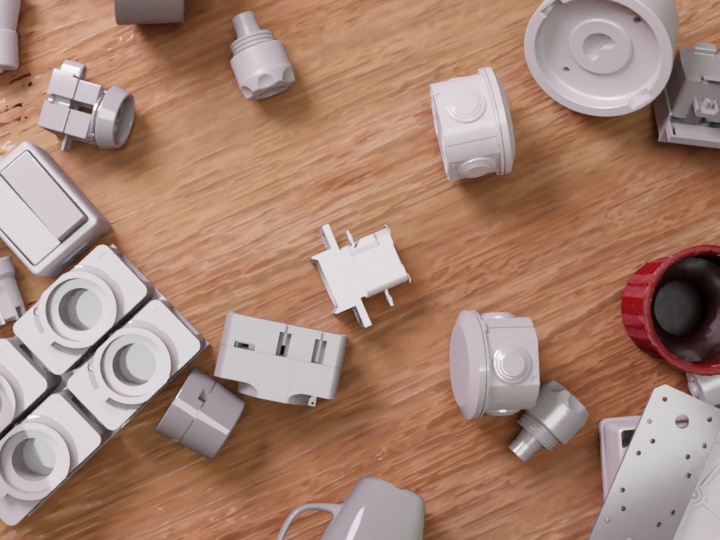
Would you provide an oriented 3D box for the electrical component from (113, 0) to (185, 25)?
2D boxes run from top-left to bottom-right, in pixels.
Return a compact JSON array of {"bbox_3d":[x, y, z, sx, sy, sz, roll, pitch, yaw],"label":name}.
[{"bbox_3d":[-0.144,-0.230,0.776,0.060,0.108,0.108,2,88,-9],"label":"electrical component"}]

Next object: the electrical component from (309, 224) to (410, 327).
[{"bbox_3d":[0.000,0.000,0.808,0.064,0.042,0.081,-24,90,-7],"label":"electrical component"}]

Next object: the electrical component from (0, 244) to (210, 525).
[{"bbox_3d":[-0.216,0.082,0.784,0.186,0.060,0.105,-44,91,-3],"label":"electrical component"}]

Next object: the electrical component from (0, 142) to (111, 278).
[{"bbox_3d":[-0.240,-0.048,0.786,0.062,0.061,0.096,-42,91,-3],"label":"electrical component"}]

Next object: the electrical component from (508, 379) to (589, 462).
[{"bbox_3d":[0.139,0.117,0.811,0.043,0.043,0.062,44,88,-1],"label":"electrical component"}]

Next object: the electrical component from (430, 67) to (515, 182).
[{"bbox_3d":[0.083,-0.106,0.797,0.051,0.080,0.080,-12,89,2],"label":"electrical component"}]

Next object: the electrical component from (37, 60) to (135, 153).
[{"bbox_3d":[-0.201,-0.117,0.799,0.055,0.048,0.066,16,88,5],"label":"electrical component"}]

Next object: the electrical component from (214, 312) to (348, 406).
[{"bbox_3d":[-0.059,0.067,0.798,0.089,0.050,0.055,12,87,-3],"label":"electrical component"}]

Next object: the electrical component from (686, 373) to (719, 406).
[{"bbox_3d":[0.284,0.079,0.822,0.065,0.044,0.044,-22,90,1],"label":"electrical component"}]

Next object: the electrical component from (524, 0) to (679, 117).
[{"bbox_3d":[0.182,-0.175,0.793,0.108,0.108,0.060,31,50,-2],"label":"electrical component"}]

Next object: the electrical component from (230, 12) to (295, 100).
[{"bbox_3d":[-0.077,-0.162,0.808,0.043,0.043,0.062,-21,88,-3],"label":"electrical component"}]

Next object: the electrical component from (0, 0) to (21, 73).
[{"bbox_3d":[-0.273,-0.180,0.799,0.044,0.044,0.065,-1,93,-3],"label":"electrical component"}]

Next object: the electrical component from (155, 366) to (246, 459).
[{"bbox_3d":[-0.116,0.107,0.793,0.047,0.055,0.055,32,87,-5],"label":"electrical component"}]

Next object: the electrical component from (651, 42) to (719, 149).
[{"bbox_3d":[0.291,-0.127,0.810,0.121,0.063,0.078,7,48,-3],"label":"electrical component"}]

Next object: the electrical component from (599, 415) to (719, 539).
[{"bbox_3d":[0.242,0.164,0.808,0.109,0.056,0.108,-4,89,-3],"label":"electrical component"}]

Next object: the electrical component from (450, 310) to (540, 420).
[{"bbox_3d":[0.098,0.069,0.793,0.051,0.080,0.080,-1,88,-8],"label":"electrical component"}]

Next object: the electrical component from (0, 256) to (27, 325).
[{"bbox_3d":[-0.270,0.018,0.794,0.040,0.040,0.046,-19,95,-3],"label":"electrical component"}]
